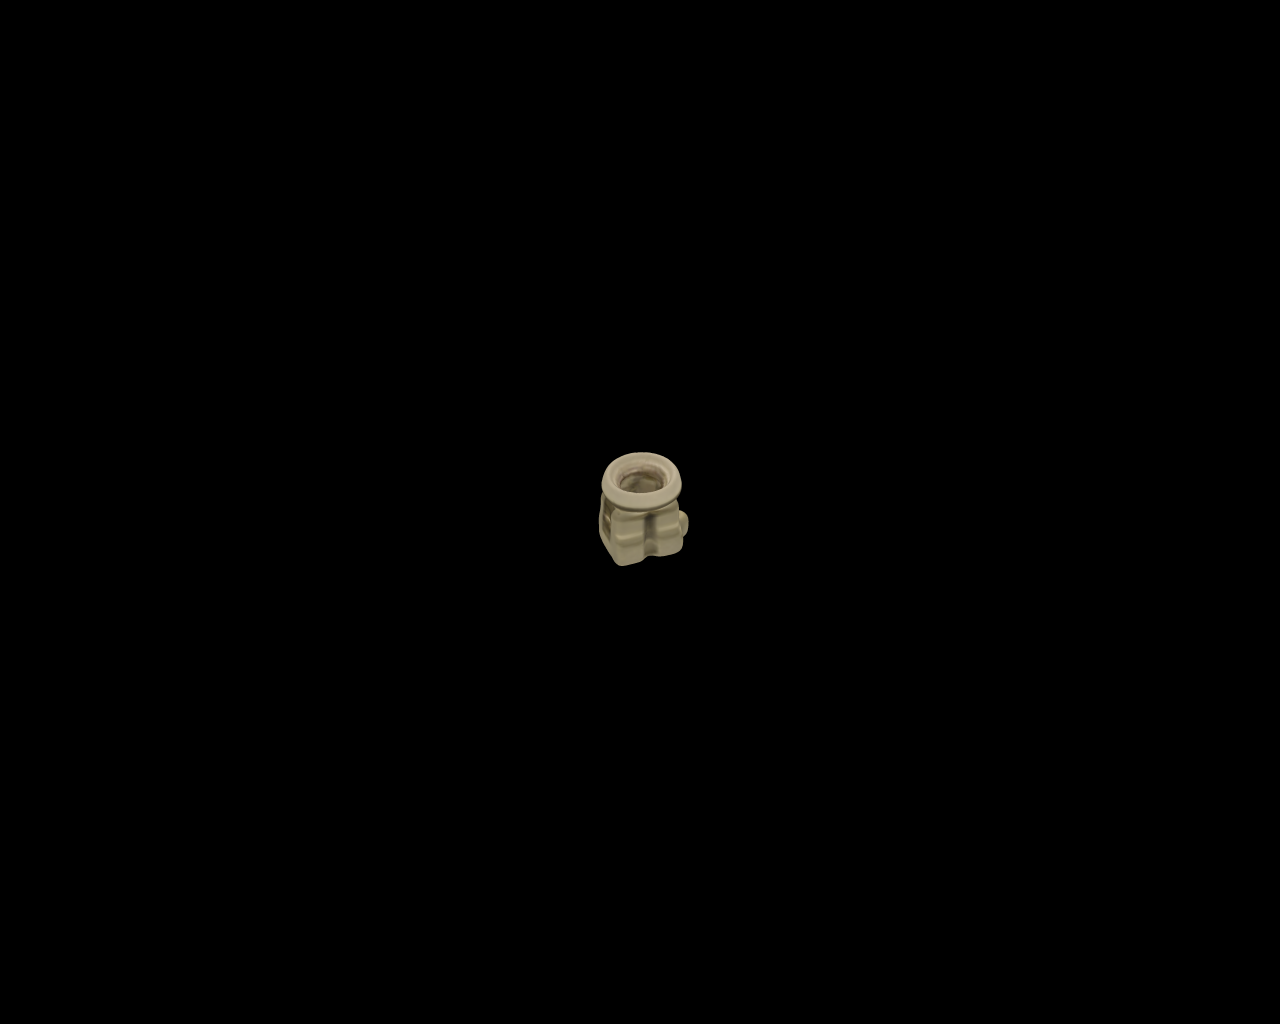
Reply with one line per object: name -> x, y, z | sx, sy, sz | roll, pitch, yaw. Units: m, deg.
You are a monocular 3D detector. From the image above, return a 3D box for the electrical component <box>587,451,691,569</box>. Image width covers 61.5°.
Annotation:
electrical component -> 0.001, -0.003, 0.650 | 0.066, 0.055, 0.048 | -14, 40, -17
